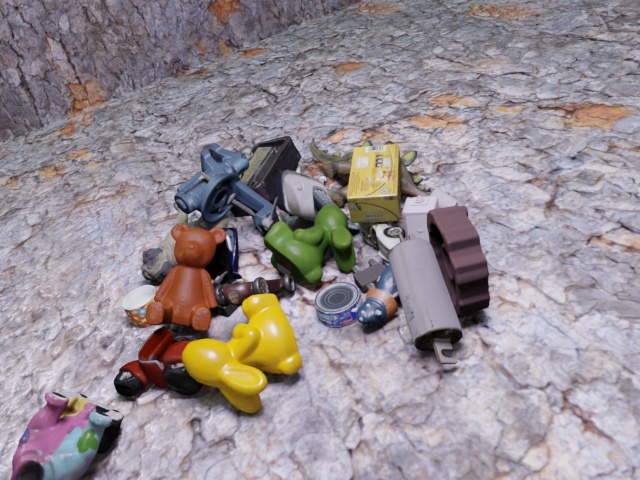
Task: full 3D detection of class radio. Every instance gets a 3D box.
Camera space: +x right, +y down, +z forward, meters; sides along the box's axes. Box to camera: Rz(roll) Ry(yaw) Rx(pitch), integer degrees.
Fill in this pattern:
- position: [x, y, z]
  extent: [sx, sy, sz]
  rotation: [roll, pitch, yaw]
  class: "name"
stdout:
- position: [-0.145, -0.166, 1.369]
  extent: [0.131, 0.073, 0.229]
  rotation: [-8, 41, 34]
  class: "radio"

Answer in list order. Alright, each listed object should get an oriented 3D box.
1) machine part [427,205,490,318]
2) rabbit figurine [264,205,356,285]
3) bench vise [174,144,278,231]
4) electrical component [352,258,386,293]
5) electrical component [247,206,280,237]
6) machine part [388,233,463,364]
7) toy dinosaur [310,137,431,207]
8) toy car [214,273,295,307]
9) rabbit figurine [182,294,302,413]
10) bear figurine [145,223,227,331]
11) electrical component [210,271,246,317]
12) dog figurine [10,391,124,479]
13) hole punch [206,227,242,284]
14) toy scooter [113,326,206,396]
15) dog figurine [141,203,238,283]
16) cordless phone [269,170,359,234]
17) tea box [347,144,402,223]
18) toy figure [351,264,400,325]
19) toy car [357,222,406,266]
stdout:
- position: [0.222, 0.033, 0.865]
  extent: [0.056, 0.179, 0.179]
  rotation: [-13, 33, 2]
  class: "machine part"
- position: [-0.002, -0.003, 1.050]
  extent: [0.159, 0.121, 0.170]
  rotation: [28, 63, 33]
  class: "rabbit figurine"
- position: [-0.183, -0.104, 1.165]
  extent: [0.241, 0.128, 0.223]
  rotation: [33, 43, 18]
  class: "bench vise"
- position: [0.098, 0.069, 0.999]
  extent: [0.063, 0.021, 0.094]
  rotation: [-23, 33, -10]
  class: "electrical component"
- position: [-0.118, -0.042, 1.213]
  extent: [0.048, 0.074, 0.119]
  rotation: [-29, 31, -15]
  class: "electrical component"
- position: [0.164, 0.085, 0.852]
  extent: [0.079, 0.079, 0.243]
  rotation: [-14, 53, 5]
  class: "machine part"
- position: [0.104, -0.161, 1.265]
  extent: [0.472, 0.104, 0.198]
  rotation: [28, 46, 36]
  class: "toy dinosaur"
- position: [-0.111, 0.093, 0.970]
  extent: [0.089, 0.053, 0.202]
  rotation: [-16, -7, 15]
  class: "toy car"
- position: [-0.125, 0.187, 0.847]
  extent: [0.173, 0.121, 0.162]
  rotation: [-9, 52, -23]
  class: "rabbit figurine"
- position: [-0.241, 0.063, 0.999]
  extent: [0.120, 0.195, 0.132]
  rotation: [11, -5, -6]
  class: "bear figurine"
- position: [-0.184, 0.105, 1.055]
  extent: [0.102, 0.045, 0.078]
  rotation: [15, 45, 40]
  class: "electrical component"
- position: [-0.390, 0.334, 0.768]
  extent: [0.108, 0.191, 0.219]
  rotation: [27, 72, 0]
  class: "dog figurine"
- position: [-0.229, 0.031, 1.127]
  extent: [0.142, 0.115, 0.092]
  rotation: [-4, 16, 9]
  class: "hole punch"
- position: [-0.258, 0.201, 0.928]
  extent: [0.184, 0.075, 0.135]
  rotation: [-10, 32, 19]
  class: "toy scooter"
- position: [-0.291, 0.020, 1.201]
  extent: [0.173, 0.121, 0.190]
  rotation: [-2, 50, 27]
  class: "dog figurine"
- position: [-0.010, -0.067, 1.162]
  extent: [0.146, 0.088, 0.184]
  rotation: [12, 23, -46]
  class: "cordless phone"
- position: [0.111, -0.113, 1.062]
  extent: [0.098, 0.068, 0.170]
  rotation: [-2, 44, 14]
  class: "tea box"
- position: [0.115, 0.094, 0.921]
  extent: [0.154, 0.058, 0.064]
  rotation: [-48, 9, -33]
  class: "toy figure"
- position: [0.119, -0.010, 1.056]
  extent: [0.056, 0.073, 0.202]
  rotation: [-23, 34, -10]
  class: "toy car"
